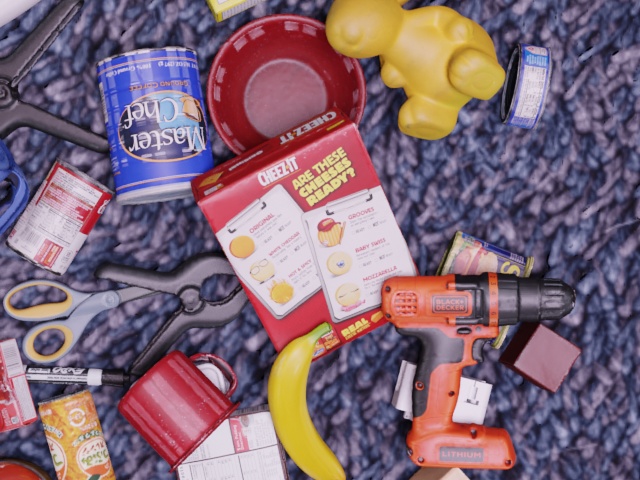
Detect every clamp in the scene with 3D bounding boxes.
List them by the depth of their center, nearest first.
[{"bbox_3d":[-0.142,0.052,1.089,0.171,0.039,0.120,-28,108,-10],"label":"clamp"},{"bbox_3d":[-0.315,-0.141,1.095,0.210,0.036,0.164,-20,90,0],"label":"clamp"}]

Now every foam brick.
[{"bbox_3d":[0.224,0.118,1.088,0.051,0.078,0.053,34,87,0],"label":"foam brick"}]

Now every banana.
[{"bbox_3d":[-0.015,0.173,1.060,0.069,0.037,0.198,-4,119,3],"label":"banana"}]

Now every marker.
[{"bbox_3d":[-0.257,0.140,1.099,0.121,0.020,0.020,3,88,-2],"label":"marker"}]

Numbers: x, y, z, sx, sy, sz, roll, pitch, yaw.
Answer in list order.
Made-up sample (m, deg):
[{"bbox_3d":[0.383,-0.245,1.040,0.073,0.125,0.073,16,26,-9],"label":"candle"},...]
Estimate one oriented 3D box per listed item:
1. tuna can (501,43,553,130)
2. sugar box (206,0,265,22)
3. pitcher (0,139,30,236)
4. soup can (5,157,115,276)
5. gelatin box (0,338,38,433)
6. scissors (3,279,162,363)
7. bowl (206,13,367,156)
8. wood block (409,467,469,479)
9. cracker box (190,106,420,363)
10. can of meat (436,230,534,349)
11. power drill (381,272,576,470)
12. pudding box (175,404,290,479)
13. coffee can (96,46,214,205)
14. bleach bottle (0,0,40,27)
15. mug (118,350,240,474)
[{"bbox_3d":[0.210,-0.157,1.091,0.034,0.086,0.086,9,88,0],"label":"tuna can"},{"bbox_3d":[-0.047,-0.306,1.106,0.176,0.048,0.093,-25,89,-6],"label":"sugar box"},{"bbox_3d":[-0.412,-0.021,1.038,0.149,0.145,0.243,42,100,3],"label":"pitcher"},{"bbox_3d":[-0.263,-0.023,1.079,0.068,0.068,0.102,32,88,-1],"label":"soup can"},{"bbox_3d":[-0.332,0.151,1.078,0.073,0.030,0.089,-17,88,23],"label":"gelatin box"},{"bbox_3d":[-0.225,0.081,1.104,0.201,0.016,0.096,2,94,-7],"label":"scissors"},{"bbox_3d":[-0.035,-0.147,1.097,0.162,0.055,0.162,0,88,-2],"label":"bowl"},{"bbox_3d":[0.083,0.320,1.071,0.206,0.091,0.090,-43,91,-3],"label":"wood block"},{"bbox_3d":[-0.007,0.001,1.046,0.164,0.072,0.213,-27,117,-3],"label":"cracker box"},{"bbox_3d":[0.161,0.049,1.099,0.084,0.057,0.102,22,87,1],"label":"can of meat"},{"bbox_3d":[0.151,0.123,1.028,0.184,0.057,0.188,0,96,8],"label":"power drill"},{"bbox_3d":[-0.093,0.224,1.094,0.113,0.039,0.090,-11,90,0],"label":"pudding box"},{"bbox_3d":[-0.163,-0.112,1.068,0.103,0.103,0.140,-9,89,-2],"label":"coffee can"},{"bbox_3d":[-0.330,-0.262,1.087,0.251,0.068,0.102,-43,90,0],"label":"bleach bottle"},{"bbox_3d":[-0.129,0.152,1.015,0.081,0.093,0.117,45,57,4],"label":"mug"}]
